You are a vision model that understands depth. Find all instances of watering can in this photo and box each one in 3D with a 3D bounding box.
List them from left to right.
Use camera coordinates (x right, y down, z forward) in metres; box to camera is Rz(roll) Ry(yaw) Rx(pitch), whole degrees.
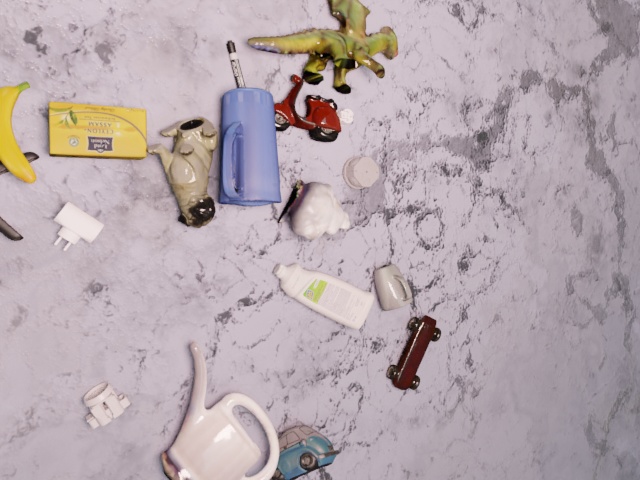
[{"bbox_3d":[-0.232,0.400,1.070,0.227,0.104,0.345,-40,104,-21],"label":"watering can"}]

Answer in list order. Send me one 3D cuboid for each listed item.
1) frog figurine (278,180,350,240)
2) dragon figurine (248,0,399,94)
[{"bbox_3d":[0.004,-0.059,1.181,0.159,0.121,0.140,26,60,-14],"label":"frog figurine"},{"bbox_3d":[0.032,-0.492,1.218,0.409,0.121,0.246,12,69,-29],"label":"dragon figurine"}]
